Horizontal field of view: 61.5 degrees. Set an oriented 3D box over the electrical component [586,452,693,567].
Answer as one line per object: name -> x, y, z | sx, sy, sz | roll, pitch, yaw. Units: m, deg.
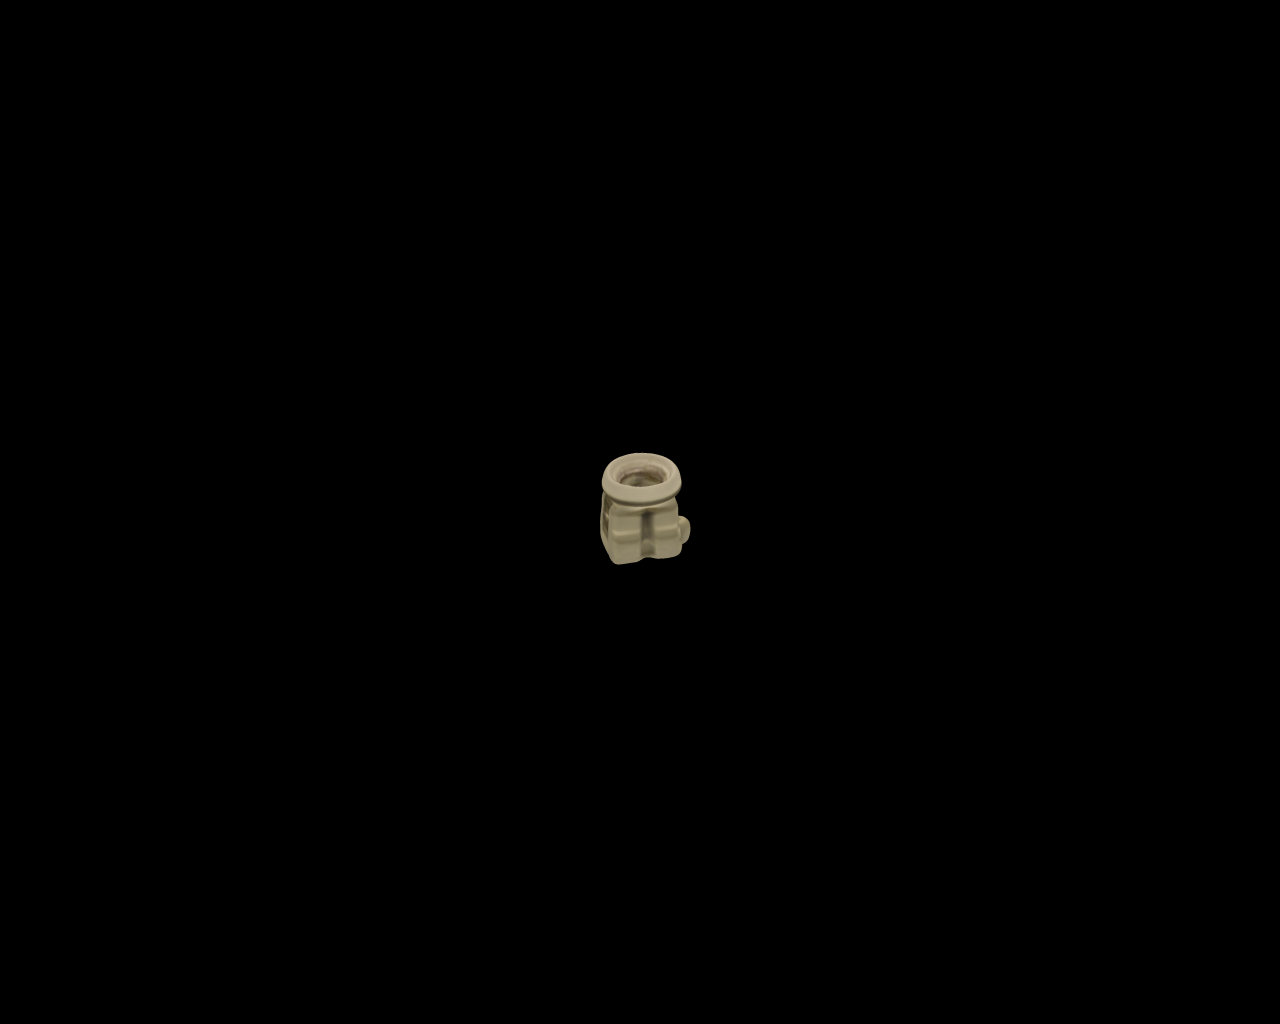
electrical component -> 0.001, -0.003, 0.650 | 0.066, 0.055, 0.048 | -8, 32, -14
